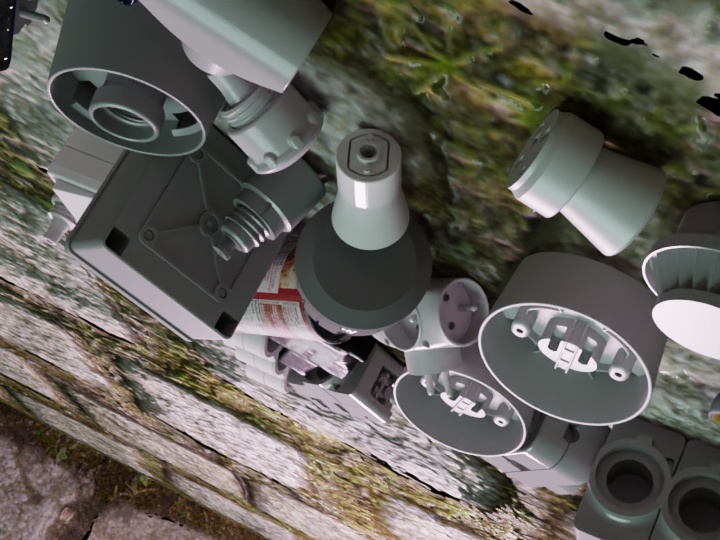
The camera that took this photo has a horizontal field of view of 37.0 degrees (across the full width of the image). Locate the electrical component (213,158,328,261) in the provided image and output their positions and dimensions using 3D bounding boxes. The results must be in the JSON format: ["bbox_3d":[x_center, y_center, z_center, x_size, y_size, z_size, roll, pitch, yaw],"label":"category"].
[{"bbox_3d":[-0.055,-0.037,0.635,0.040,0.078,0.040,40,164,13],"label":"electrical component"}]

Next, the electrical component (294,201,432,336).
[{"bbox_3d":[0.000,0.000,0.642,0.080,0.080,0.051,28,165,1],"label":"electrical component"}]

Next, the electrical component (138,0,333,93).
[{"bbox_3d":[-0.062,-0.115,0.499,0.077,0.043,0.079,32,160,-10],"label":"electrical component"}]

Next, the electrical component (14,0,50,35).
[{"bbox_3d":[-0.204,-0.151,0.590,0.077,0.047,0.065,19,158,22],"label":"electrical component"}]

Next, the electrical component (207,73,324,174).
[{"bbox_3d":[-0.053,-0.084,0.561,0.062,0.048,0.048,47,154,-25],"label":"electrical component"}]

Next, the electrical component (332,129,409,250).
[{"bbox_3d":[0.005,-0.046,0.583,0.044,0.044,0.065,23,154,14],"label":"electrical component"}]

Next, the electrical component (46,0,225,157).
[{"bbox_3d":[-0.123,-0.108,0.599,0.099,0.064,0.099,12,159,5],"label":"electrical component"}]

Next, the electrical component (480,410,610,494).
[{"bbox_3d":[0.139,0.129,0.801,0.059,0.053,0.095,33,159,-10],"label":"electrical component"}]

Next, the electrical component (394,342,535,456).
[{"bbox_3d":[0.078,0.085,0.762,0.099,0.064,0.099,25,159,10],"label":"electrical component"}]

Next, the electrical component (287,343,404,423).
[{"bbox_3d":[-0.013,0.088,0.906,0.089,0.050,0.056,4,149,49],"label":"electrical component"}]

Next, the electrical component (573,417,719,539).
[{"bbox_3d":[0.231,0.168,0.727,0.150,0.089,0.061,19,157,24],"label":"electrical component"}]

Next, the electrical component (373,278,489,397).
[{"bbox_3d":[0.045,0.044,0.702,0.077,0.044,0.079,-2,102,53],"label":"electrical component"}]

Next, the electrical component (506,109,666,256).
[{"bbox_3d":[0.098,-0.039,0.472,0.055,0.045,0.045,31,159,-6],"label":"electrical component"}]

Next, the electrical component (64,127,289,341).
[{"bbox_3d":[-0.109,-0.027,0.675,0.056,0.108,0.109,-3,143,50],"label":"electrical component"}]

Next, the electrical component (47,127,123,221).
[{"bbox_3d":[-0.155,-0.055,0.734,0.096,0.061,0.061,21,158,19],"label":"electrical component"}]

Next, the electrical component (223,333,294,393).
[{"bbox_3d":[-0.093,0.054,0.926,0.074,0.052,0.138,22,159,17],"label":"electrical component"}]

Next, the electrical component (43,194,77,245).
[{"bbox_3d":[-0.228,-0.047,0.846,0.035,0.061,0.035,25,159,10],"label":"electrical component"}]

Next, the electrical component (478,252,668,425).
[{"bbox_3d":[0.119,0.037,0.595,0.099,0.064,0.099,25,159,10],"label":"electrical component"}]
